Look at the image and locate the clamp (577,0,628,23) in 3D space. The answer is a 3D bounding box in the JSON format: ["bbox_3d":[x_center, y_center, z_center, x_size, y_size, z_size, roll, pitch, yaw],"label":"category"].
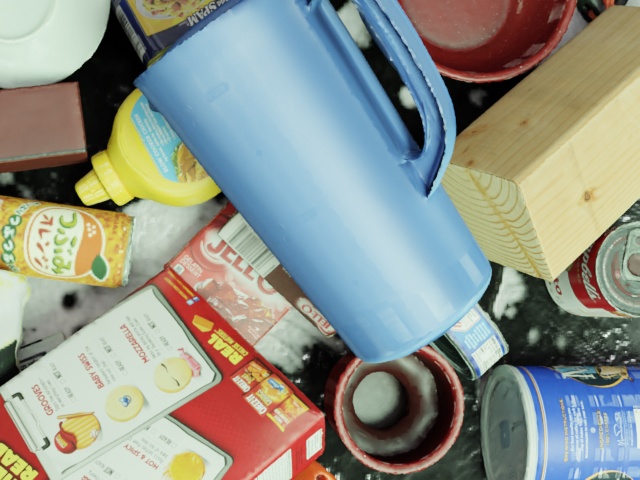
[{"bbox_3d":[0.233,-0.280,0.856,0.164,0.036,0.210,-8,89,-10],"label":"clamp"}]

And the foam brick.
[{"bbox_3d":[-0.207,-0.079,0.761,0.078,0.053,0.051,-8,88,-11],"label":"foam brick"}]

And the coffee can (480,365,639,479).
[{"bbox_3d":[0.201,0.143,0.789,0.140,0.103,0.103,1,86,-10],"label":"coffee can"}]

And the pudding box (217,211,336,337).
[{"bbox_3d":[-0.005,0.001,0.776,0.113,0.039,0.089,45,45,-7],"label":"pudding box"}]

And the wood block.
[{"bbox_3d":[0.192,-0.076,0.778,0.205,0.090,0.091,-40,124,-20],"label":"wood block"}]

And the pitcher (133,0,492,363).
[{"bbox_3d":[0.010,-0.048,0.676,0.145,0.149,0.243,-37,100,-8],"label":"pitcher"}]

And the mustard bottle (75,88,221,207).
[{"bbox_3d":[-0.089,-0.079,0.768,0.191,0.058,0.096,-29,79,0],"label":"mustard bottle"}]

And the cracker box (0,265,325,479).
[{"bbox_3d":[-0.127,0.141,0.697,0.213,0.072,0.164,-38,62,-22],"label":"cracker box"}]

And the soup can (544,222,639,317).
[{"bbox_3d":[0.217,0.024,0.800,0.068,0.102,0.068,1,86,-10],"label":"soup can"}]

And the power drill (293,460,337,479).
[{"bbox_3d":[-0.047,0.239,0.738,0.187,0.057,0.184,-50,122,-9],"label":"power drill"}]

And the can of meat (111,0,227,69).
[{"bbox_3d":[-0.102,-0.178,0.784,0.102,0.057,0.084,-29,89,-11],"label":"can of meat"}]

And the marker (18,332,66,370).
[{"bbox_3d":[-0.238,0.095,0.761,0.121,0.020,0.020,-20,90,-10],"label":"marker"}]

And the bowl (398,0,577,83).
[{"bbox_3d":[0.112,-0.195,0.821,0.162,0.055,0.162,1,86,-10],"label":"bowl"}]

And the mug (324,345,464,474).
[{"bbox_3d":[0.045,0.106,0.776,0.093,0.081,0.117,-15,89,-10],"label":"mug"}]

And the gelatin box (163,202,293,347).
[{"bbox_3d":[-0.060,0.026,0.790,0.089,0.030,0.073,45,80,-5],"label":"gelatin box"}]

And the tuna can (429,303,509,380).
[{"bbox_3d":[0.097,0.062,0.786,0.033,0.086,0.086,-41,93,-8],"label":"tuna can"}]
